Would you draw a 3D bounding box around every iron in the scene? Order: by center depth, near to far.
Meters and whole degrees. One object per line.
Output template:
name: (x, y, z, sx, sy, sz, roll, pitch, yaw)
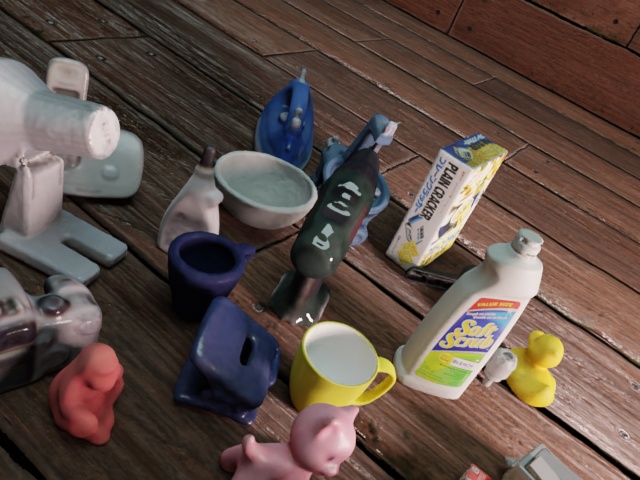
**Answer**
iron: (-0.053, -0.222, 1.087, 0.119, 0.141, 0.258, 15, 34, -12)

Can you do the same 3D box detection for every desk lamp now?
desk lamp: (-0.319, -0.085, 0.667, 0.203, 0.213, 0.118, 26, 33, 4)

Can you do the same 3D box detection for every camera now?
camera: (-0.310, 0.065, 0.568, 0.144, 0.101, 0.136, -16, 50, -44)

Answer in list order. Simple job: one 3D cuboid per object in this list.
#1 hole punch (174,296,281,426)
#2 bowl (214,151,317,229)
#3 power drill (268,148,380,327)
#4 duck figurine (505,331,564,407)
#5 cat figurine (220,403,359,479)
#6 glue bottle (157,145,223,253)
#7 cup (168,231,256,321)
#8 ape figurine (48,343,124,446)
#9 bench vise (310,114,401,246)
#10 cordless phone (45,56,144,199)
hole punch: (-0.092, 0.128, 0.623, 0.101, 0.091, 0.108, 20, 34, -5)
bowl: (-0.093, -0.068, 0.909, 0.168, 0.074, 0.167, 16, 34, -11)
power drill: (0.007, 0.003, 0.751, 0.075, 0.208, 0.230, 25, 33, 2)
duck figurine: (0.311, 0.175, 0.811, 0.077, 0.086, 0.104, 17, 34, -9)
cat figurine: (-0.021, 0.197, 0.546, 0.128, 0.117, 0.067, 5, 38, -26)
glue bottle: (-0.161, -0.048, 0.750, 0.078, 0.173, 0.037, 25, 33, 2)
cup: (-0.137, 0.048, 0.704, 0.118, 0.095, 0.091, -17, 50, -45)
ape figurine: (-0.213, 0.135, 0.538, 0.076, 0.092, 0.078, 32, 34, 13)
bench vise: (0.047, -0.129, 0.948, 0.122, 0.219, 0.206, -7, 44, -38)
cordless phone: (-0.313, -0.150, 0.788, 0.148, 0.185, 0.094, 3, 38, -28)
